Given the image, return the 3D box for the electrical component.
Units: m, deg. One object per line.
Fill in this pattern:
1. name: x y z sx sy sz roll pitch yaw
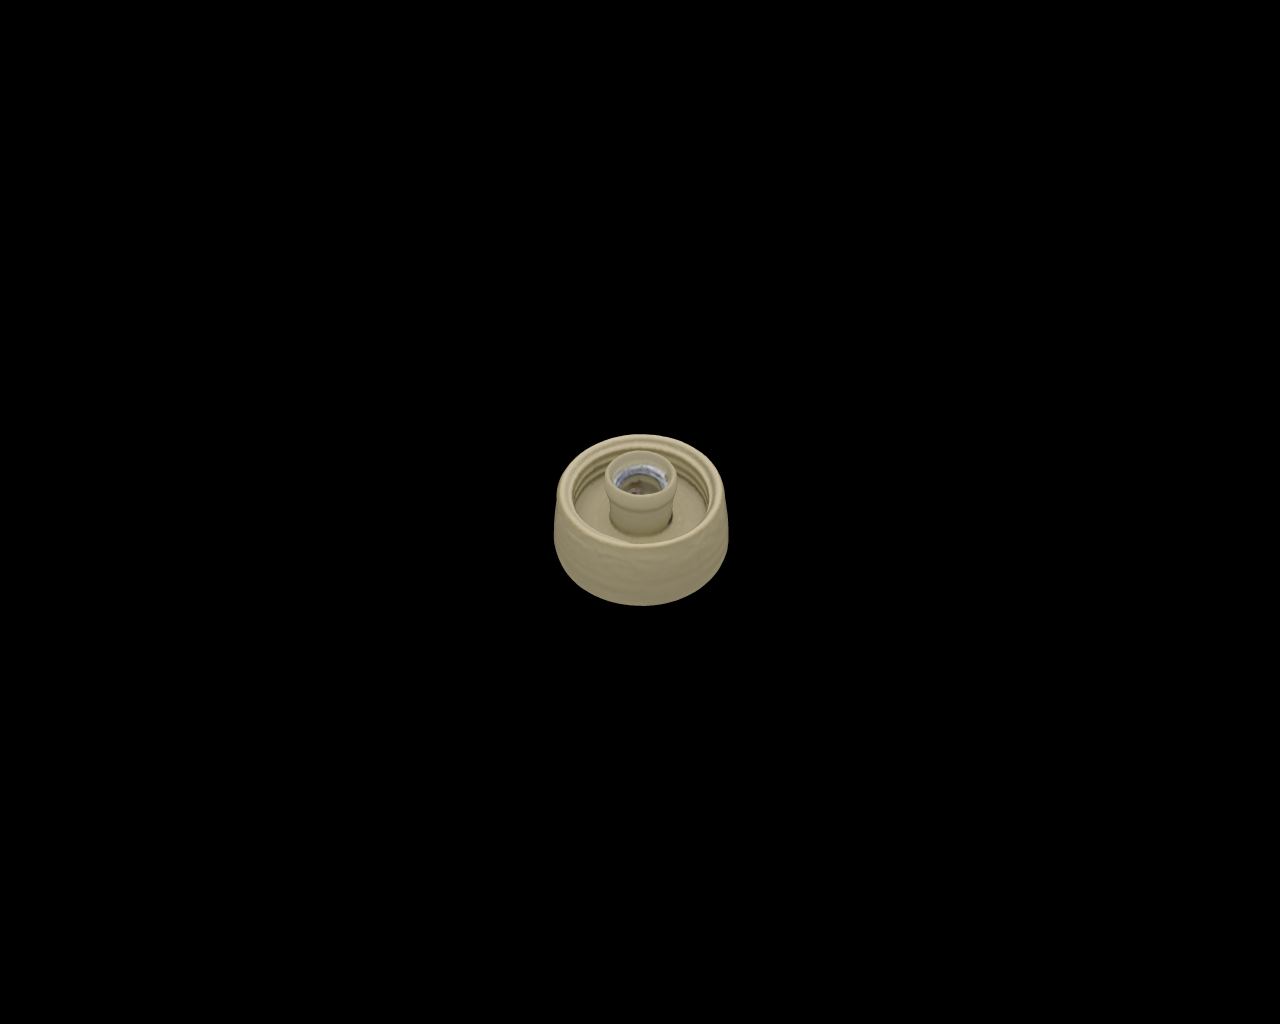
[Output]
1. electrical component: 0.001 -0.003 0.650 0.108 0.108 0.060 0 -44 0
